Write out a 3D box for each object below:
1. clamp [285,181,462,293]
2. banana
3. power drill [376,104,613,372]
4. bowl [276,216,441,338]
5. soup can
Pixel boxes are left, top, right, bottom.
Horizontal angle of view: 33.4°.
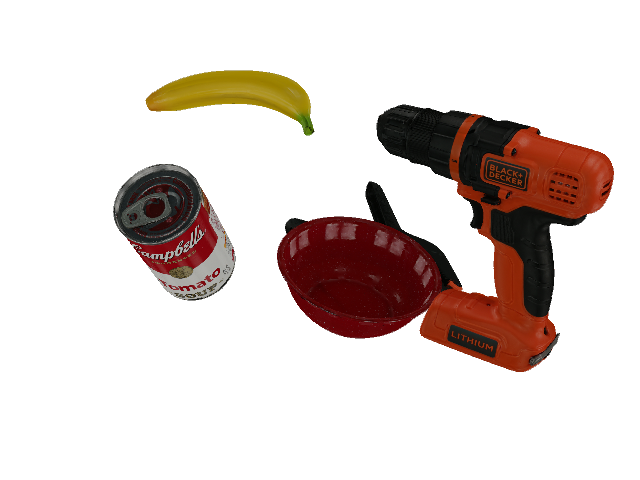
[{"bbox_3d":[0.071,0.012,1.243,0.164,0.036,0.210,-21,51,-38],"label":"clamp"},{"bbox_3d":[-0.091,-0.158,1.160,0.198,0.037,0.069,9,43,18],"label":"banana"},{"bbox_3d":[0.120,-0.004,0.812,0.185,0.188,0.057,20,35,30],"label":"power drill"},{"bbox_3d":[0.033,0.045,1.038,0.162,0.055,0.162,8,35,-6],"label":"bowl"},{"bbox_3d":[-0.111,-0.004,0.825,0.068,0.068,0.102,0,-28,13],"label":"soup can"}]
